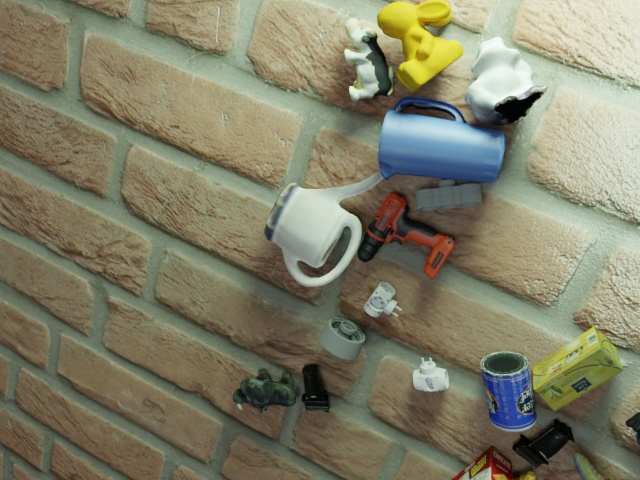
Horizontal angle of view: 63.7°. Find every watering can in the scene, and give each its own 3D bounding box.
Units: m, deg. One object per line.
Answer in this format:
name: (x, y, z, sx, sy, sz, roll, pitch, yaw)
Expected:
watering can: (0.004, -0.060, 1.197, 0.225, 0.105, 0.344, 30, 104, 9)

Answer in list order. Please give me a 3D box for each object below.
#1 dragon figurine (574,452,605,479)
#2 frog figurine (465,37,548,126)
dragon figurine: (0.736, 0.622, 1.139, 0.242, 0.123, 0.407, -21, 100, 7)
frog figurine: (0.343, -0.306, 1.001, 0.137, 0.121, 0.162, -29, 60, 8)
